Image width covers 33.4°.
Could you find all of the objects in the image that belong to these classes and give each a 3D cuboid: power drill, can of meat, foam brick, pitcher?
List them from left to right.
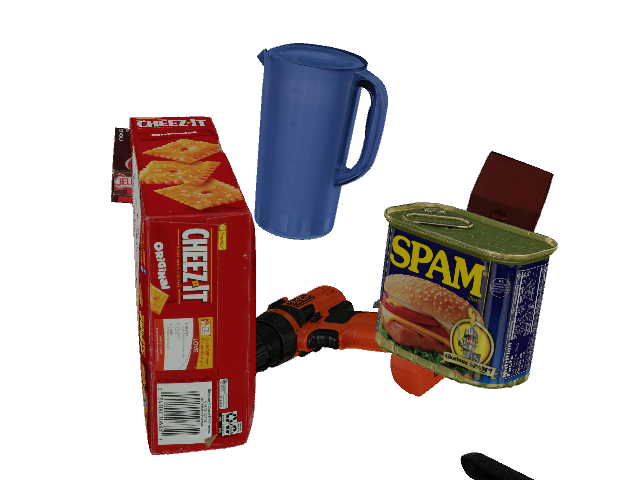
[{"bbox_3d":[-0.011,-0.126,1.384,0.144,0.243,0.149,0,23,-18],"label":"pitcher"},{"bbox_3d":[0.023,0.095,0.998,0.188,0.057,0.184,9,21,30],"label":"power drill"},{"bbox_3d":[0.081,0.031,0.627,0.057,0.084,0.102,-11,24,-44],"label":"can of meat"},{"bbox_3d":[0.141,-0.018,0.826,0.053,0.078,0.051,20,48,13],"label":"foam brick"}]

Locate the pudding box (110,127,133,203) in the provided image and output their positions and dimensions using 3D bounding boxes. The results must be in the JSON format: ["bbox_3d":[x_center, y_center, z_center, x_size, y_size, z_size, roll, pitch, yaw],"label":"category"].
[{"bbox_3d":[-0.159,-0.072,1.045,0.090,0.039,0.113,5,24,-12],"label":"pudding box"}]

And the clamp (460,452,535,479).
[{"bbox_3d":[0.196,0.238,0.852,0.210,0.036,0.164,0,34,24],"label":"clamp"}]

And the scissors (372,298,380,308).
[{"bbox_3d":[0.114,0.028,1.207,0.201,0.016,0.096,-11,41,-33],"label":"scissors"}]

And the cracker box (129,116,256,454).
[{"bbox_3d":[-0.092,0.020,0.738,0.072,0.164,0.214,-2,22,-11],"label":"cracker box"}]
